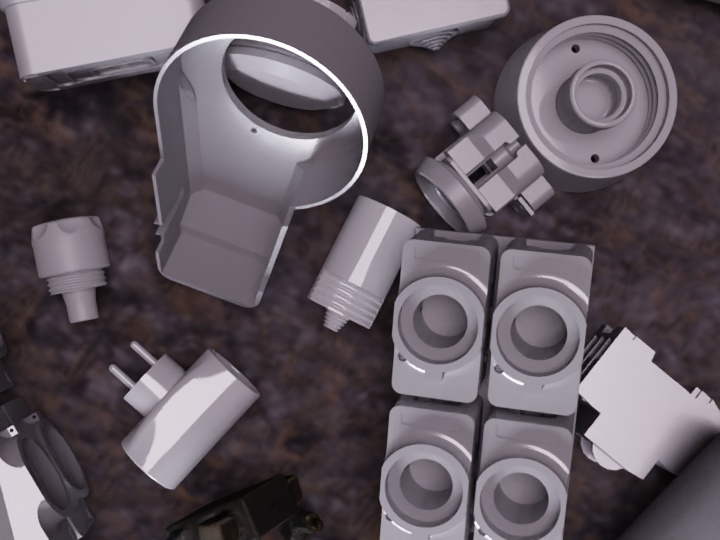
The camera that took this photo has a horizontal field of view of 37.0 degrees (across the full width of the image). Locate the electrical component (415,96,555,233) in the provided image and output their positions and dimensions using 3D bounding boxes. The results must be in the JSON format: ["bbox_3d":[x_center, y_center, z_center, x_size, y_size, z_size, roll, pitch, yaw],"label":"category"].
[{"bbox_3d":[0.072,-0.057,0.659,0.057,0.058,0.078,-40,93,-6],"label":"electrical component"}]

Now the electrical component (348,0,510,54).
[{"bbox_3d":[0.036,-0.185,0.660,0.100,0.048,0.099,-14,91,-4],"label":"electrical component"}]

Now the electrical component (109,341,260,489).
[{"bbox_3d":[-0.115,0.077,0.650,0.079,0.044,0.077,43,87,-3],"label":"electrical component"}]

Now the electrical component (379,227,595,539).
[{"bbox_3d":[0.073,0.076,0.626,0.105,0.060,0.186,6,101,12],"label":"electrical component"}]

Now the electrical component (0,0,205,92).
[{"bbox_3d":[-0.145,-0.147,0.632,0.113,0.078,0.057,-12,94,-4],"label":"electrical component"}]

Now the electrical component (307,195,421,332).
[{"bbox_3d":[0.000,0.000,0.659,0.043,0.043,0.081,27,88,-4],"label":"electrical component"}]

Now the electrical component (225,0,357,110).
[{"bbox_3d":[-0.042,-0.130,0.640,0.080,0.080,0.051,17,83,-4],"label":"electrical component"}]

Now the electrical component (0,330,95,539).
[{"bbox_3d":[-0.225,0.085,0.611,0.060,0.105,0.186,-30,92,-4],"label":"electrical component"}]

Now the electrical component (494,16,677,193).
[{"bbox_3d":[0.141,-0.104,0.662,0.108,0.060,0.108,0,90,-4],"label":"electrical component"}]

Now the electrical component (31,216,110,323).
[{"bbox_3d":[-0.172,0.000,0.647,0.043,0.043,0.062,-11,92,-4],"label":"electrical component"}]
